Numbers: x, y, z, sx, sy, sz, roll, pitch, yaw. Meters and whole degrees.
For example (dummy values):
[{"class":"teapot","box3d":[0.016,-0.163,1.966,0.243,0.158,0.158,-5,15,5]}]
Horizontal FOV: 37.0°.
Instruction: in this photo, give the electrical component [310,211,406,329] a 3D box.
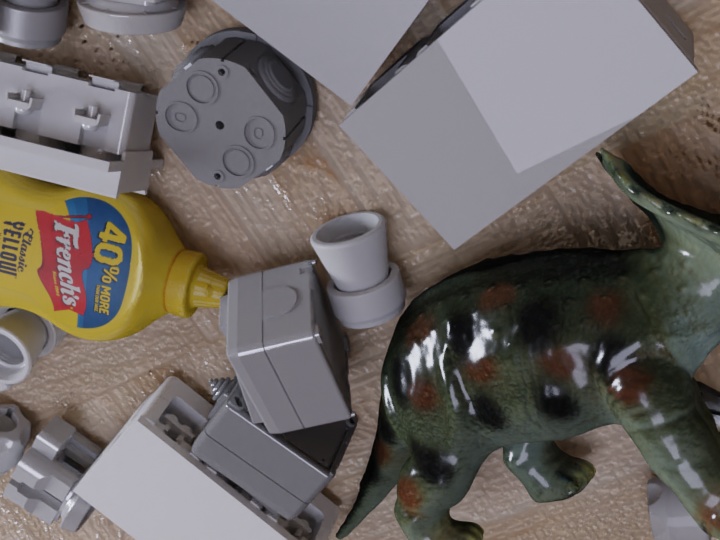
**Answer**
[{"class":"electrical component","box3d":[0.000,0.000,0.621,0.045,0.045,0.055,-7,116,20]}]

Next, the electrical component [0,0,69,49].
[{"class":"electrical component","box3d":[-0.182,-0.155,0.591,0.045,0.045,0.055,20,122,6]}]

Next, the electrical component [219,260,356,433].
[{"class":"electrical component","box3d":[-0.042,0.051,0.636,0.061,0.061,0.096,-13,135,8]}]

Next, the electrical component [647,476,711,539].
[{"class":"electrical component","box3d":[0.204,0.141,0.639,0.062,0.043,0.043,-8,115,19]}]

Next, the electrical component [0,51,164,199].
[{"class":"electrical component","box3d":[-0.181,-0.086,0.616,0.121,0.079,0.063,14,99,9]}]

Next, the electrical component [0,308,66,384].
[{"class":"electrical component","box3d":[-0.223,0.042,0.706,0.045,0.055,0.045,7,120,13]}]

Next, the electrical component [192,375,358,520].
[{"class":"electrical component","box3d":[-0.061,0.104,0.687,0.096,0.061,0.061,36,122,-4]}]

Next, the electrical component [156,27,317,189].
[{"class":"electrical component","box3d":[-0.068,-0.088,0.589,0.080,0.051,0.080,7,120,13]}]

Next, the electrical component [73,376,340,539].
[{"class":"electrical component","box3d":[-0.100,0.153,0.727,0.150,0.061,0.089,40,122,-7]}]

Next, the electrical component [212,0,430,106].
[{"class":"electrical component","box3d":[0.012,-0.187,0.505,0.105,0.060,0.186,37,122,-5]}]

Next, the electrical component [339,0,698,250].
[{"class":"electrical component","box3d":[0.078,-0.095,0.535,0.150,0.061,0.089,-37,102,30]}]

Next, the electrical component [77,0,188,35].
[{"class":"electrical component","box3d":[-0.119,-0.158,0.563,0.078,0.058,0.057,11,118,11]}]

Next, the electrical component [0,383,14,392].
[{"class":"electrical component","box3d":[-0.271,0.051,0.714,0.047,0.075,0.083,-17,112,24]}]

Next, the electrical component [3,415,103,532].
[{"class":"electrical component","box3d":[-0.209,0.148,0.760,0.057,0.058,0.078,34,123,0]}]

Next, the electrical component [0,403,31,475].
[{"class":"electrical component","box3d":[-0.264,0.128,0.773,0.043,0.043,0.062,29,123,0]}]
